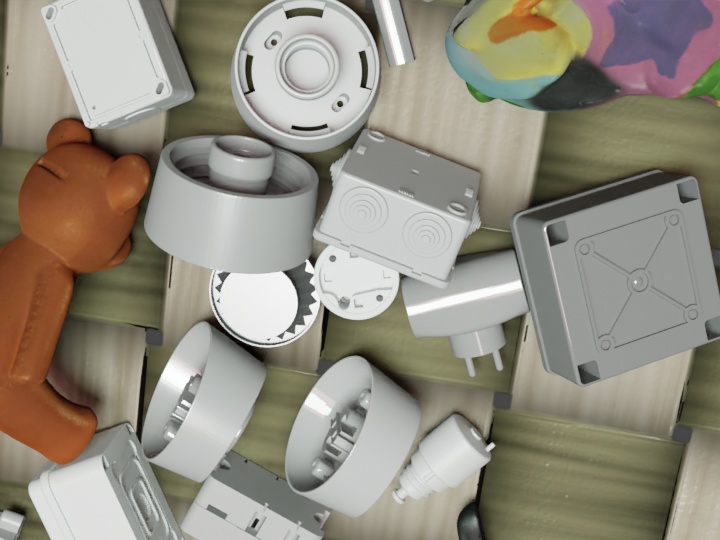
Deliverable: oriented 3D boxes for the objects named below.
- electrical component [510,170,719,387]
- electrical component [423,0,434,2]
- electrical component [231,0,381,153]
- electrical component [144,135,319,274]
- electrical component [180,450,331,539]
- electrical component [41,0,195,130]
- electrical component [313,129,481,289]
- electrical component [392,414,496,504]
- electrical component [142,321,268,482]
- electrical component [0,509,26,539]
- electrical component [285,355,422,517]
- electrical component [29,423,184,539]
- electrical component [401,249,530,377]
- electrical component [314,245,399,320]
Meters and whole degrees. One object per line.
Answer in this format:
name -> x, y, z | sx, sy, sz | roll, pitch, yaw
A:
electrical component -> 0.161, 0.004, 0.674 | 0.109, 0.056, 0.108 | -17, 102, -12
electrical component -> 0.033, -0.247, 0.634 | 0.089, 0.061, 0.150 | -38, 97, 0
electrical component -> -0.035, -0.126, 0.689 | 0.099, 0.064, 0.099 | 0, 94, -3
electrical component -> -0.077, -0.049, 0.673 | 0.108, 0.108, 0.060 | 14, 116, 3
electrical component -> -0.075, 0.179, 0.764 | 0.089, 0.050, 0.055 | 29, 105, -1
electrical component -> -0.155, -0.144, 0.690 | 0.062, 0.061, 0.096 | -20, 93, 11
electrical component -> 0.027, -0.042, 0.674 | 0.100, 0.099, 0.048 | 22, 118, 1
electrical component -> 0.054, 0.134, 0.744 | 0.078, 0.040, 0.040 | -42, 96, 14
electrical component -> -0.107, 0.090, 0.724 | 0.064, 0.099, 0.099 | 31, 105, -8
electrical component -> -0.286, 0.200, 0.796 | 0.055, 0.048, 0.066 | 22, 105, -7
electrical component -> -0.006, 0.112, 0.718 | 0.064, 0.099, 0.099 | 33, 105, -9
electrical component -> -0.177, 0.176, 0.761 | 0.057, 0.078, 0.113 | -20, 101, 8
electrical component -> 0.075, 0.033, 0.715 | 0.077, 0.043, 0.079 | -14, 103, 10
electrical component -> 0.000, 0.000, 0.712 | 0.055, 0.047, 0.055 | 1, 104, 6
